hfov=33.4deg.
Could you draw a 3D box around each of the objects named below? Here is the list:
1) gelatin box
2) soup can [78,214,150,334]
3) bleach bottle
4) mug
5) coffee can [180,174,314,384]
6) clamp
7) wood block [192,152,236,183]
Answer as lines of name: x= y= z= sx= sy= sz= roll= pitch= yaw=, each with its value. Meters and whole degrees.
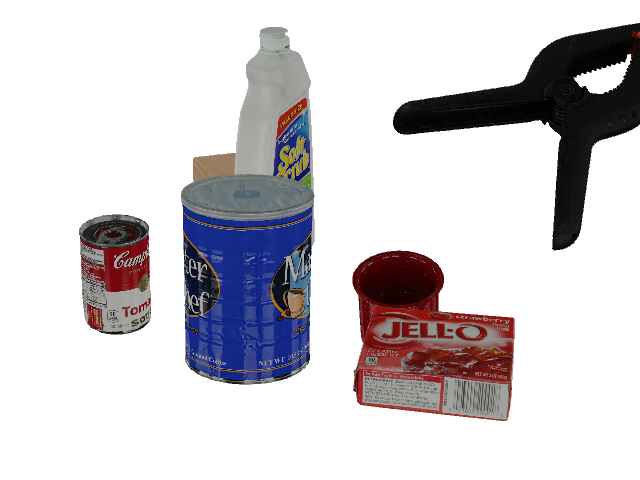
gelatin box: x=0.069 y=0.070 z=0.631 sx=0.089 sy=0.030 sz=0.073 roll=5 pitch=26 yaw=10
soup can: x=-0.204 y=0.034 z=1.065 sx=0.068 sy=0.102 sz=0.068 roll=2 pitch=26 yaw=-1
bleach bottle: x=-0.053 y=-0.101 z=1.151 sx=0.068 sy=0.251 sz=0.102 roll=20 pitch=32 yaw=36
mug: x=0.087 y=0.076 z=1.095 sx=0.093 sy=0.081 sz=0.117 roll=-22 pitch=40 yaw=-22
coffee can: x=-0.058 y=0.028 z=0.844 sx=0.103 sy=0.140 sz=0.103 roll=1 pitch=19 yaw=-1
clamp: x=0.182 y=-0.089 z=0.777 sx=0.209 sy=0.165 sz=0.036 roll=-31 pitch=-31 yaw=-17
wood block: x=-0.091 y=-0.035 z=1.363 sx=0.090 sy=0.090 sz=0.206 roll=-8 pitch=27 yaw=-22
